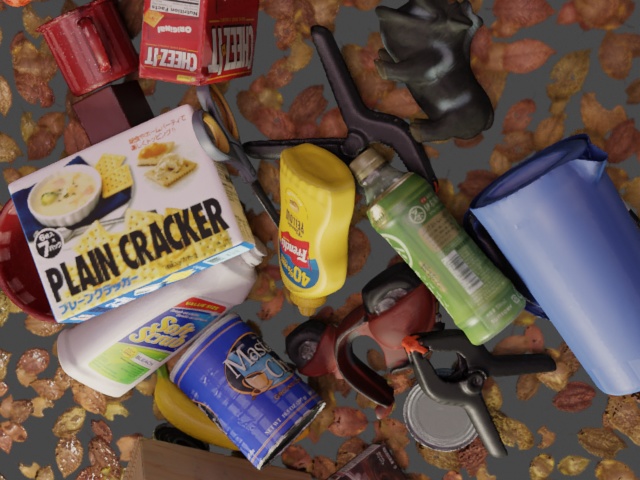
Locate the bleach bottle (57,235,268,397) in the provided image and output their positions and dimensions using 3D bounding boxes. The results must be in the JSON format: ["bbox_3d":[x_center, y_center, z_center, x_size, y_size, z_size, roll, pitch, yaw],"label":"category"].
[{"bbox_3d":[-0.166,0.074,1.176,0.251,0.068,0.102,-37,134,17],"label":"bleach bottle"}]

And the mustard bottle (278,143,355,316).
[{"bbox_3d":[-0.008,0.002,1.117,0.096,0.058,0.192,42,140,40],"label":"mustard bottle"}]

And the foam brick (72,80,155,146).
[{"bbox_3d":[-0.220,-0.136,1.147,0.051,0.078,0.053,-23,96,16],"label":"foam brick"}]

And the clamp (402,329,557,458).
[{"bbox_3d":[0.165,0.136,1.104,0.171,0.039,0.120,40,79,-21],"label":"clamp"}]

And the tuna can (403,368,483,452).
[{"bbox_3d":[0.135,0.183,1.158,0.086,0.033,0.086,3,103,13],"label":"tuna can"}]

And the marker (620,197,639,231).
[{"bbox_3d":[0.336,0.007,1.078,0.020,0.020,0.121,-42,91,18],"label":"marker"}]

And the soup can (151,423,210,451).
[{"bbox_3d":[-0.177,0.273,1.235,0.068,0.068,0.102,26,107,6],"label":"soup can"}]

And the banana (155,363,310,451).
[{"bbox_3d":[-0.112,0.204,1.220,0.198,0.037,0.070,22,107,8],"label":"banana"}]

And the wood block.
[{"bbox_3d":[-0.111,0.295,1.170,0.205,0.090,0.091,16,108,-19],"label":"wood block"}]

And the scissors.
[{"bbox_3d":[-0.083,-0.069,1.101,0.016,0.096,0.201,-18,108,20],"label":"scissors"}]

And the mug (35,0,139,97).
[{"bbox_3d":[-0.238,-0.203,1.120,0.093,0.117,0.081,-27,102,-14],"label":"mug"}]

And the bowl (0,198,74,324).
[{"bbox_3d":[-0.284,0.011,1.200,0.162,0.055,0.162,1,94,12],"label":"bowl"}]

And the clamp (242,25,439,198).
[{"bbox_3d":[0.028,-0.099,1.117,0.210,0.036,0.165,40,118,-2],"label":"clamp"}]

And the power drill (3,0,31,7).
[{"bbox_3d":[-0.215,-0.297,1.051,0.185,0.187,0.057,-29,93,19],"label":"power drill"}]

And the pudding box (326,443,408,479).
[{"bbox_3d":[0.060,0.295,1.175,0.090,0.039,0.113,-34,92,-24],"label":"pudding box"}]

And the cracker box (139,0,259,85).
[{"bbox_3d":[-0.106,-0.265,1.045,0.072,0.164,0.214,11,105,13],"label":"cracker box"}]

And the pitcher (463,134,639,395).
[{"bbox_3d":[0.256,0.030,1.055,0.145,0.149,0.243,-33,97,3],"label":"pitcher"}]

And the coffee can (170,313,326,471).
[{"bbox_3d":[-0.078,0.163,1.156,0.140,0.102,0.103,44,108,12],"label":"coffee can"}]
